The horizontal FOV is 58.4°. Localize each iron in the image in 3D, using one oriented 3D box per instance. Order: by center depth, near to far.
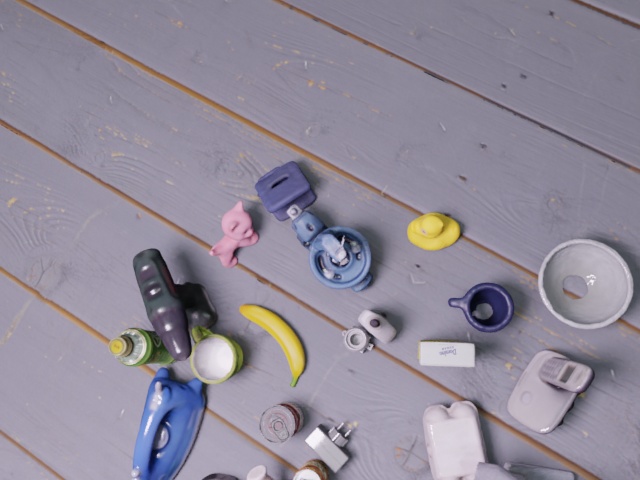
[{"bbox_3d":[-0.314,0.383,1.095,0.118,0.141,0.258,12,81,10],"label":"iron"}]

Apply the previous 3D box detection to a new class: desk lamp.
[{"bbox_3d":[0.344,0.437,0.956,0.203,0.214,0.118,4,79,9],"label":"desk lamp"}]

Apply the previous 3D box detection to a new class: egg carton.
[{"bbox_3d":[0.249,0.377,1.055,0.107,0.069,0.150,-12,77,5],"label":"egg carton"}]

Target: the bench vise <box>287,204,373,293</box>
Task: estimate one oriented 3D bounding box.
[{"bbox_3d":[0.004,0.014,1.085,0.207,0.220,0.121,27,83,12],"label":"bench vise"}]

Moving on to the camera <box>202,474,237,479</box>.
[{"bbox_3d":[-0.238,0.517,1.078,0.136,0.101,0.143,10,80,10],"label":"camera"}]

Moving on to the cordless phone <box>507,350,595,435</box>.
[{"bbox_3d":[0.406,0.267,0.996,0.094,0.185,0.148,29,84,13],"label":"cordless phone"}]

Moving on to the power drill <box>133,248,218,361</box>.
[{"bbox_3d":[-0.274,0.129,1.106,0.075,0.208,0.229,-31,76,1],"label":"power drill"}]

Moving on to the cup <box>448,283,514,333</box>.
[{"bbox_3d":[0.299,0.130,1.085,0.117,0.095,0.092,6,80,9],"label":"cup"}]

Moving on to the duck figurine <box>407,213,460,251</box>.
[{"bbox_3d":[0.225,-0.023,1.131,0.104,0.086,0.077,1,79,8],"label":"duck figurine"}]

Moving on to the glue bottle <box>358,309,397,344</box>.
[{"bbox_3d":[0.104,0.158,1.066,0.078,0.173,0.037,36,85,13],"label":"glue bottle"}]

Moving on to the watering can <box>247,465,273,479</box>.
[{"bbox_3d":[-0.080,0.491,1.013,0.172,0.194,0.101,43,87,14],"label":"watering can"}]

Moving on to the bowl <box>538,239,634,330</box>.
[{"bbox_3d":[0.489,0.086,1.078,0.167,0.075,0.167,-2,78,8],"label":"bowl"}]

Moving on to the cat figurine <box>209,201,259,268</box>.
[{"bbox_3d":[-0.179,-0.012,1.168,0.067,0.118,0.128,40,86,14],"label":"cat figurine"}]

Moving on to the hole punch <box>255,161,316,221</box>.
[{"bbox_3d":[-0.078,-0.106,1.187,0.108,0.091,0.101,-33,76,0],"label":"hole punch"}]
